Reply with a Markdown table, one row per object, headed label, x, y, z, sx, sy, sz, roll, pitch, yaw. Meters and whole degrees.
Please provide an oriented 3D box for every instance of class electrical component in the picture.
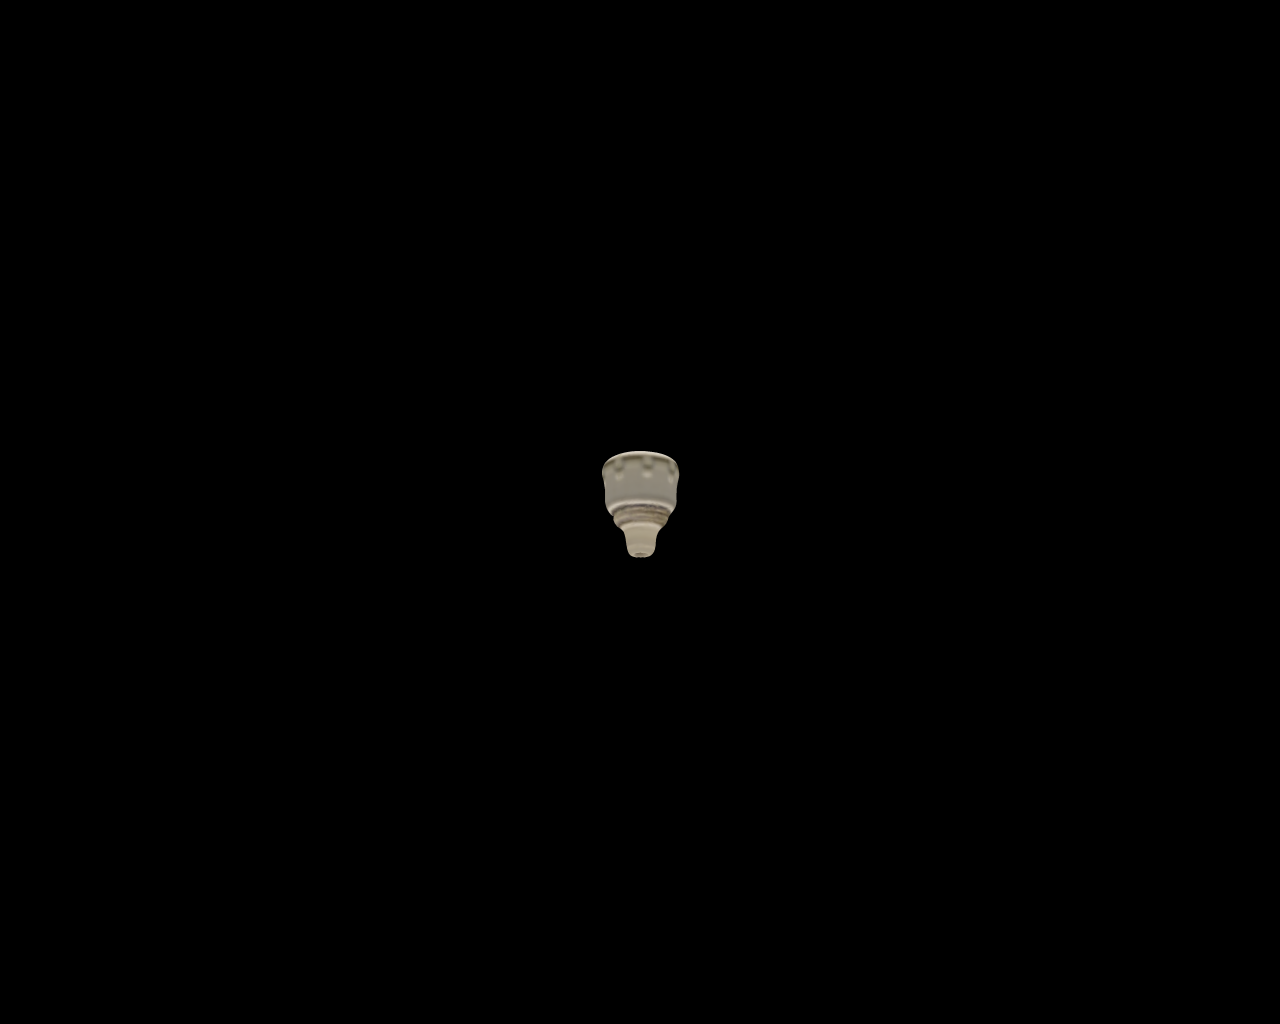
| label | x | y | z | sx | sy | sz | roll | pitch | yaw |
| --- | --- | --- | --- | --- | --- | --- | --- | --- | --- |
| electrical component | 0.001 | -0.003 | 0.650 | 0.048 | 0.062 | 0.048 | 0 | -16 | 0 |
